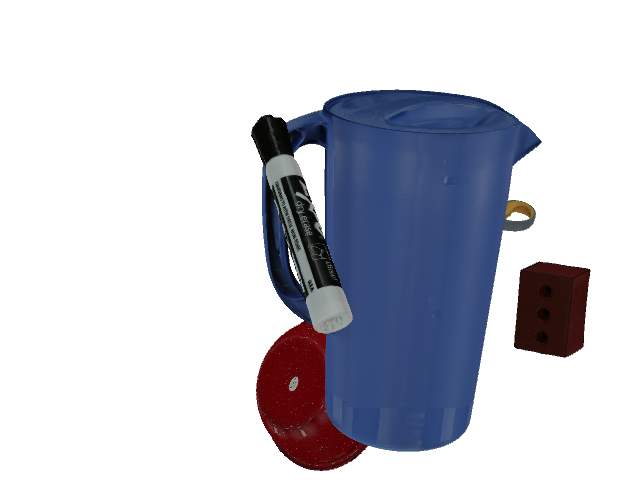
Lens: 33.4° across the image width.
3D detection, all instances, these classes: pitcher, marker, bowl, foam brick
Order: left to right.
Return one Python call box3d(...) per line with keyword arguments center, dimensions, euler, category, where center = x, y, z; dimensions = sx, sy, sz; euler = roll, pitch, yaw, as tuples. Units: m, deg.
box3d(center=(-0.011, -0.012, 0.517), dimensions=(0.020, 0.121, 0.020), euler=(-14, -29, -8), category="marker")
box3d(center=(-0.011, 0.145, 1.059), dimensions=(0.162, 0.162, 0.055), euler=(0, -15, 40), category="bowl")
box3d(center=(0.052, 0.020, 0.750), dimensions=(0.149, 0.243, 0.144), euler=(17, 23, 34), category="pitcher")
box3d(center=(0.216, 0.064, 0.994), dimensions=(0.053, 0.078, 0.051), euler=(9, 14, 31), category="foam brick")

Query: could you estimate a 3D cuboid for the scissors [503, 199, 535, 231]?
box3d(center=(0.165, -0.025, 1.181), dimensions=(0.096, 0.016, 0.201), euler=(35, 32, 32), category="scissors")
